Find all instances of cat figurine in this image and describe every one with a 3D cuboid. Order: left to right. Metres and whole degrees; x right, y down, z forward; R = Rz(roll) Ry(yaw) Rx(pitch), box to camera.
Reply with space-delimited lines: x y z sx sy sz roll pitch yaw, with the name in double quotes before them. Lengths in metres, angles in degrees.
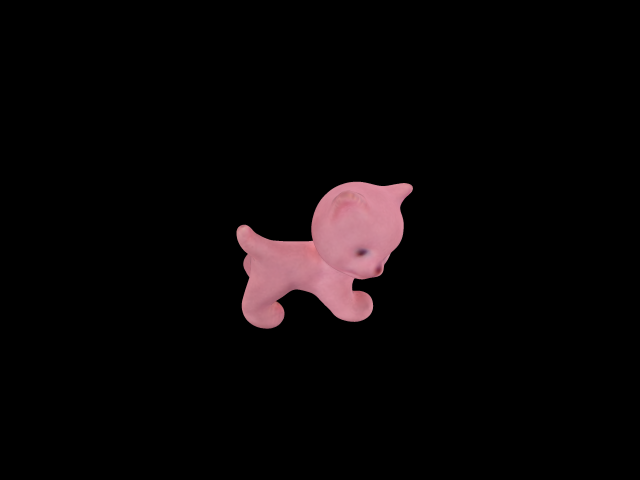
"cat figurine" 0.004 0.001 0.400 0.128 0.118 0.067 -5 50 -4
